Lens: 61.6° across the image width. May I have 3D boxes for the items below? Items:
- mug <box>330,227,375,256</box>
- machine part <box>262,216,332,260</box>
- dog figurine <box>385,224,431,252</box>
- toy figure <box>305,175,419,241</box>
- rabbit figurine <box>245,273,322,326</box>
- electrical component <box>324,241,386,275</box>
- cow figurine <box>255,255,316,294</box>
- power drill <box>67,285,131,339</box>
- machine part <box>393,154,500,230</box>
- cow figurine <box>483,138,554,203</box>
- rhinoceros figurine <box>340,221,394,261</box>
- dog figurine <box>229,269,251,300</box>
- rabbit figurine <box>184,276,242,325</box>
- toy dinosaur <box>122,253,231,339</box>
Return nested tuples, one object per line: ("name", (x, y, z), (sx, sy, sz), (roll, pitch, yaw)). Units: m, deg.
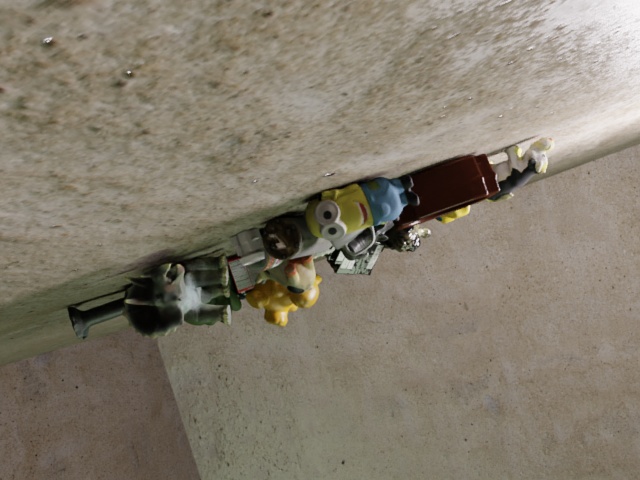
("mug", (0.059, -0.034, 0.944), (0.107, 0.109, 0.080), (-34, 168, 8))
("machine part", (-0.036, -0.007, 1.004), (0.079, 0.079, 0.243), (-21, 176, 23))
("dog figurine", (0.177, -0.014, 1.343), (0.172, 0.121, 0.190), (-30, 180, 30))
("toy figure", (0.065, -0.052, 0.873), (0.180, 0.082, 0.089), (-21, 174, -9))
("rabbit figurine", (-0.060, 0.122, 1.255), (0.173, 0.121, 0.162), (-8, -149, 51))
("electrical component", (0.078, 0.021, 1.260), (0.134, 0.058, 0.114), (8, 119, -34))
("cow figurine", (-0.088, 0.056, 1.163), (0.195, 0.127, 0.085), (25, -126, 39))
("power drill", (-0.457, 0.160, 1.236), (0.207, 0.086, 0.232), (-14, 173, -15))
("machine part", (0.231, -0.092, 1.050), (0.201, 0.087, 0.201), (-21, 176, 4))
("cow figurine", (0.401, -0.141, 1.095), (0.167, 0.098, 0.068), (-22, 168, 36))
("rhinoceros figurine", (0.111, -0.021, 1.155), (0.190, 0.073, 0.112), (-39, -164, -31))
("dog figurine", (-0.161, 0.085, 1.447), (0.219, 0.108, 0.191), (-22, 175, -27))
("rabbit figurine", (-0.272, 0.135, 1.304), (0.170, 0.159, 0.121), (-48, 180, 33))
("toy dinosaur", (-0.273, 0.095, 1.054), (0.192, 0.131, 0.405), (-2, -178, -11))
